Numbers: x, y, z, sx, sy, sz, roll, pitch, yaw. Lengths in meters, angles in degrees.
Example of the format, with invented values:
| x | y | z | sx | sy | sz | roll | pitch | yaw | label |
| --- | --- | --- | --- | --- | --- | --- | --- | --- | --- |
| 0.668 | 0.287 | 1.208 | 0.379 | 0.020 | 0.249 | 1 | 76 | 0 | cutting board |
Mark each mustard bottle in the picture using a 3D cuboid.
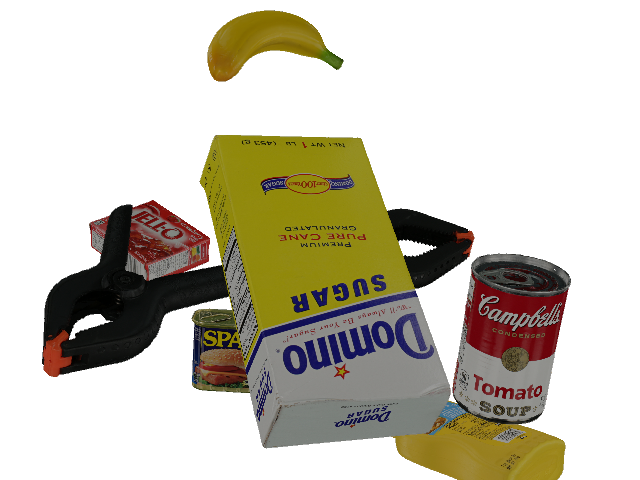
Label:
| x | y | z | sx | sy | sz | roll | pitch | yaw | label |
| --- | --- | --- | --- | --- | --- | --- | --- | --- | --- |
| 0.130 | 0.192 | 1.028 | 0.192 | 0.058 | 0.096 | 15 | 22 | 42 | mustard bottle |

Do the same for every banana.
| x | y | z | sx | sy | sz | roll | pitch | yaw | label |
| --- | --- | --- | --- | --- | --- | --- | --- | --- | --- |
| -0.050 | -0.181 | 0.978 | 0.070 | 0.037 | 0.197 | 41 | 32 | 19 | banana |

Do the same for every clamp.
| x | y | z | sx | sy | sz | roll | pitch | yaw | label |
| --- | --- | --- | --- | --- | --- | --- | --- | --- | --- |
| 0.050 | 0.018 | 1.058 | 0.210 | 0.164 | 0.036 | 1 | -40 | -4 | clamp |
| -0.144 | 0.032 | 0.758 | 0.120 | 0.039 | 0.171 | 27 | 36 | 25 | clamp |

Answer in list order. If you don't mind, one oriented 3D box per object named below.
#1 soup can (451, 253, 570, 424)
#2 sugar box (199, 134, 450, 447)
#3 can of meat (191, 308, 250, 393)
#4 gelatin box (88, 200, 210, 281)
| x | y | z | sx | sy | sz | roll | pitch | yaw | label |
| --- | --- | --- | --- | --- | --- | --- | --- | --- | --- |
| 0.132 | 0.068 | 0.748 | 0.068 | 0.102 | 0.068 | 5 | 21 | -2 | soup can |
| -0.002 | 0.020 | 0.568 | 0.093 | 0.176 | 0.048 | -2 | -41 | -21 | sugar box |
| -0.100 | 0.129 | 1.244 | 0.102 | 0.084 | 0.057 | 4 | 13 | 0 | can of meat |
| -0.156 | 0.001 | 0.973 | 0.073 | 0.030 | 0.089 | -23 | 42 | -38 | gelatin box |
